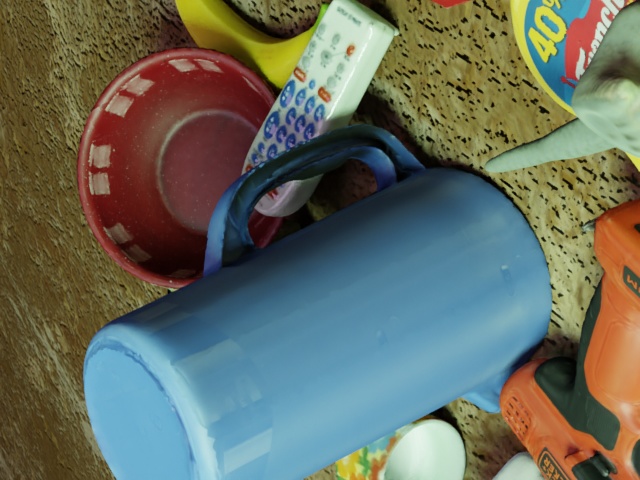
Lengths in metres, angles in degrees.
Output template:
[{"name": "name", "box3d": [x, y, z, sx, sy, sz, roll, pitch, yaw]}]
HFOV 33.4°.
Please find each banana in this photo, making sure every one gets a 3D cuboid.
[{"name": "banana", "box3d": [-0.044, -0.139, 0.730, 0.198, 0.037, 0.070, 25, 114, 47]}]

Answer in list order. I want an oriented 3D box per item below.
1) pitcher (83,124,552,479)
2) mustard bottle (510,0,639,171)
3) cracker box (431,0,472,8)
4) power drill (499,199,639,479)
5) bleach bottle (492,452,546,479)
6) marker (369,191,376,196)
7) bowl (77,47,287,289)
[{"name": "pitcher", "box3d": [-0.003, 0.044, 0.573, 0.149, 0.242, 0.145, 35, 131, 35]}, {"name": "mustard bottle", "box3d": [0.138, -0.090, 0.459, 0.192, 0.058, 0.096, 52, 142, 27]}, {"name": "cracker box", "box3d": [0.101, -0.195, 0.343, 0.164, 0.072, 0.213, -1, 68, 57]}, {"name": "power drill", "box3d": [0.162, 0.087, 0.501, 0.185, 0.057, 0.188, 53, 147, 38]}, {"name": "bleach bottle", "box3d": [0.180, 0.217, 0.549, 0.251, 0.102, 0.068, 30, 156, 37]}, {"name": "marker", "box3d": [-0.005, 0.001, 0.702, 0.121, 0.020, 0.020, -28, 82, 19]}, {"name": "bowl", "box3d": [-0.083, -0.048, 0.730, 0.162, 0.055, 0.162, 0, 90, 19]}]
